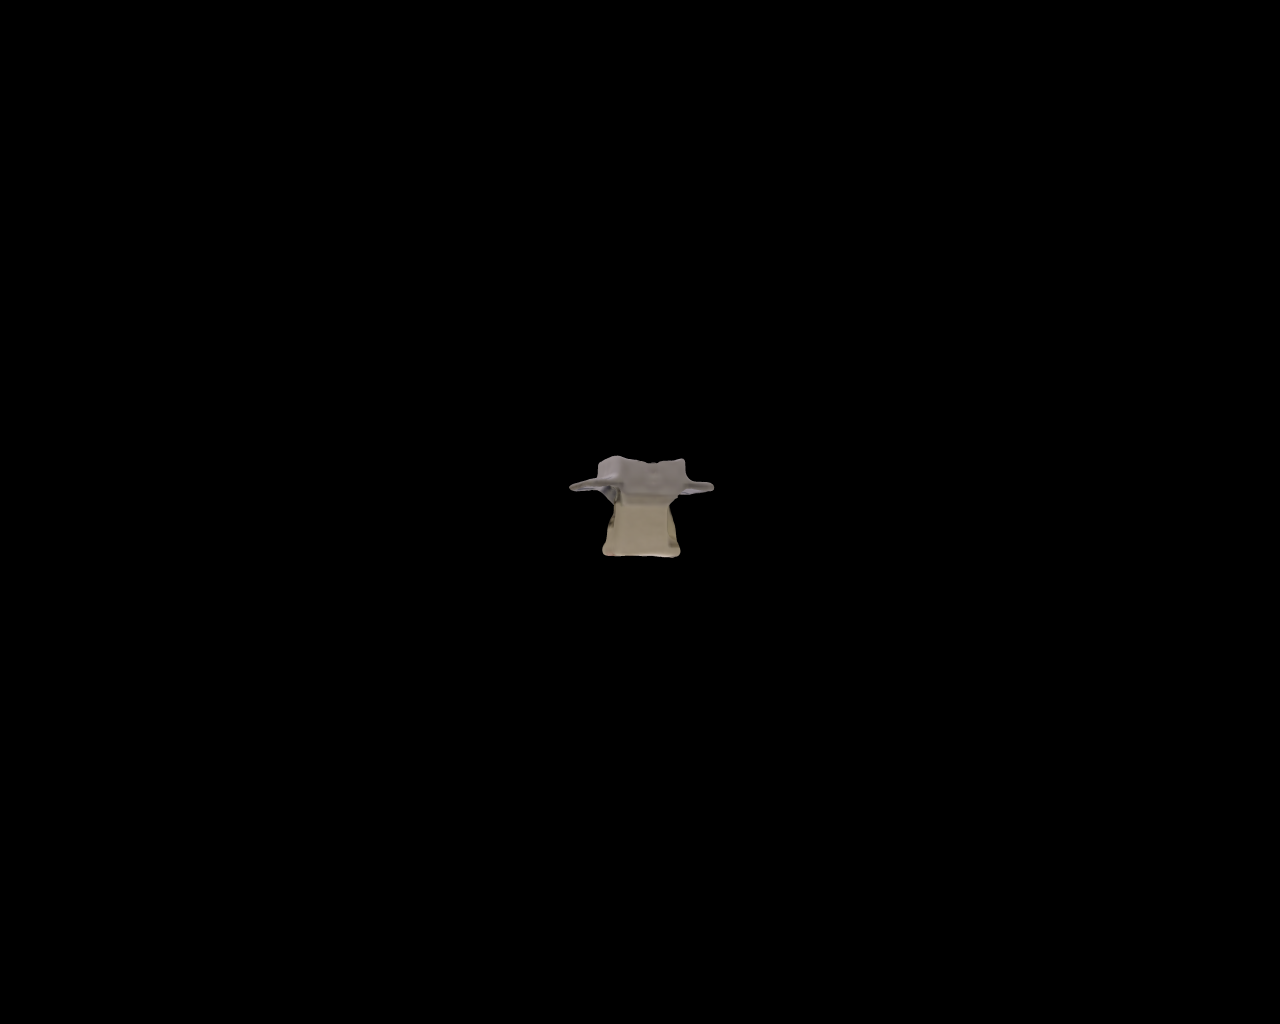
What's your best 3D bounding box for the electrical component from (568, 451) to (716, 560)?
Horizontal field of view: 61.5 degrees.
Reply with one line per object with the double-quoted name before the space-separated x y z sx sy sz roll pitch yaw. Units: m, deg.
"electrical component" 0.001 -0.003 0.650 0.081 0.063 0.042 1 -4 -20
